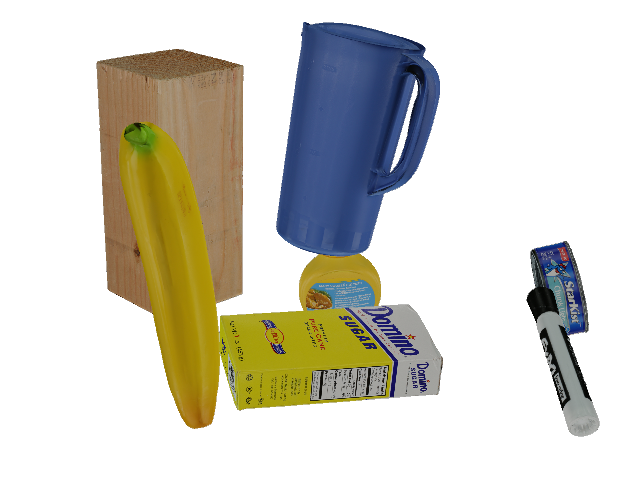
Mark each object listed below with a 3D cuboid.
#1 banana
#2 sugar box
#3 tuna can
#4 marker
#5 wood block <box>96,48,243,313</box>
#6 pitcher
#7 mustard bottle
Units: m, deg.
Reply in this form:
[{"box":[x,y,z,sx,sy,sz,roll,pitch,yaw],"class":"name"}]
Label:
[{"box":[-0.085,0.012,0.595,0.037,0.198,0.069,-3,32,10],"class":"banana"},{"box":[0.007,0.097,0.914,0.176,0.048,0.093,-5,29,-12],"class":"sugar box"},{"box":[0.218,0.045,0.977,0.034,0.086,0.086,-12,-1,6],"class":"tuna can"},{"box":[0.152,0.072,0.679,0.020,0.020,0.121,0,39,-5],"class":"marker"},{"box":[-0.127,-0.050,0.913,0.091,0.206,0.090,22,29,40],"class":"wood block"},{"box":[0.032,-0.107,1.154,0.145,0.243,0.149,9,17,-7],"class":"pitcher"},{"box":[0.023,0.071,1.248,0.096,0.192,0.058,-3,21,0],"class":"mustard bottle"}]
